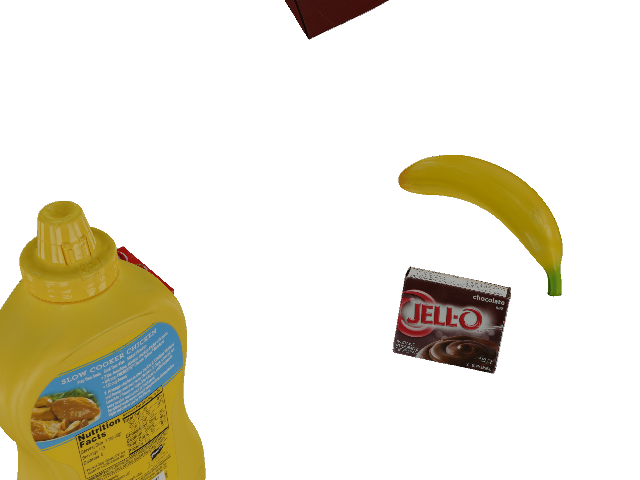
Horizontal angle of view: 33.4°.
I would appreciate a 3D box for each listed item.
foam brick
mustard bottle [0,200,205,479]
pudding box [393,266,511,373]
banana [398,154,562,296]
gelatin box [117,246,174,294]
[{"bbox_3d":[0.009,-0.201,0.810,0.078,0.053,0.051,-27,-30,-2],"label":"foam brick"},{"bbox_3d":[-0.105,0.066,0.495,0.096,0.192,0.058,-27,43,-31],"label":"mustard bottle"},{"bbox_3d":[0.139,0.084,1.132,0.113,0.090,0.039,10,23,8],"label":"pudding box"},{"bbox_3d":[0.138,-0.032,0.900,0.037,0.070,0.198,6,26,-44],"label":"banana"},{"bbox_3d":[-0.189,0.045,0.980,0.073,0.030,0.089,-19,40,-36],"label":"gelatin box"}]
